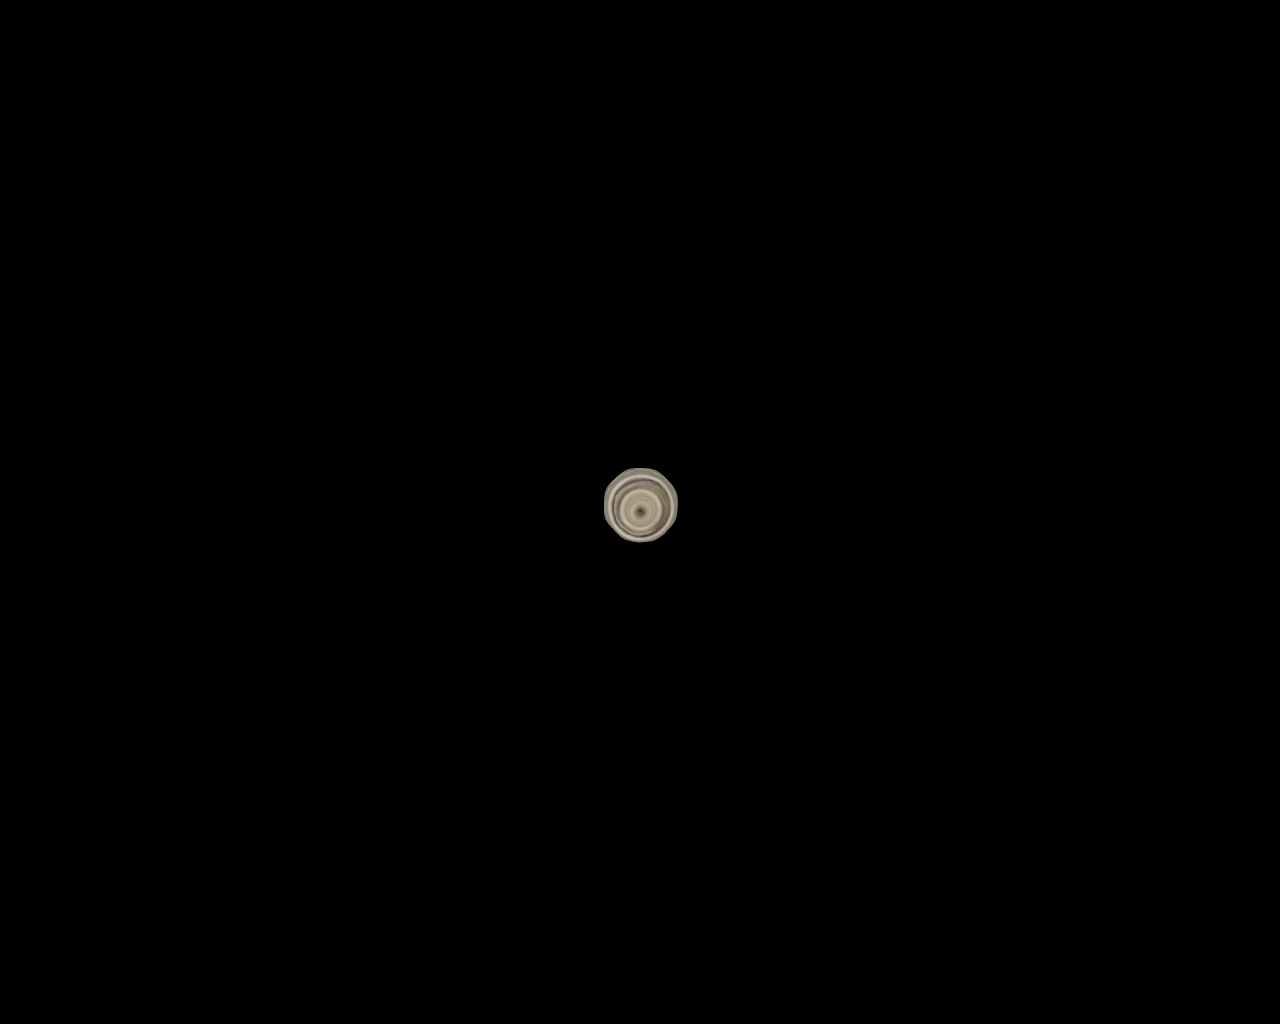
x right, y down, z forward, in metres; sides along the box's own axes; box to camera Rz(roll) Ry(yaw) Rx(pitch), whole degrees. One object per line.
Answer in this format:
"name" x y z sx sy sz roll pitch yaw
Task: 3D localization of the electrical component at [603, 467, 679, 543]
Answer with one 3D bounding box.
"electrical component" 0.001 -0.003 0.650 0.048 0.048 0.062 0 4 0
